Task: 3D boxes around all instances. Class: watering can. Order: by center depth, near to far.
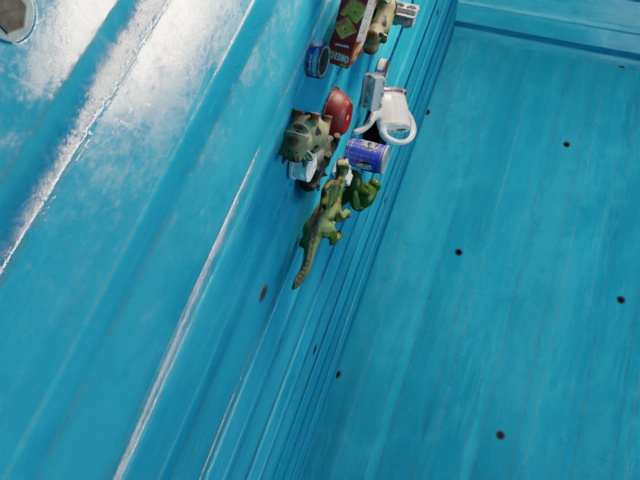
[{"bbox_3d":[0.240,-0.467,1.914,0.103,0.348,0.226,-15,-100,48],"label":"watering can"}]

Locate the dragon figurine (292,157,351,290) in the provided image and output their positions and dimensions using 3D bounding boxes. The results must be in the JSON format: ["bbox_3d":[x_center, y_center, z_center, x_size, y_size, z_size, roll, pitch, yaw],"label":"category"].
[{"bbox_3d":[0.004,-0.074,1.471,0.237,0.122,0.419,89,20,-53],"label":"dragon figurine"}]
